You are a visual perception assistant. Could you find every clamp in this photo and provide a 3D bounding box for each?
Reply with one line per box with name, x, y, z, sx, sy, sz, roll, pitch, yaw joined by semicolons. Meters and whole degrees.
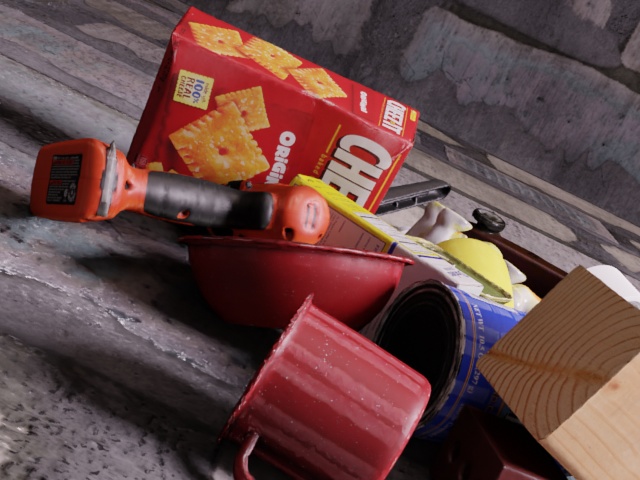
clamp;0.040;-0.017;1.081;0.209;0.036;0.164;11;46;-12

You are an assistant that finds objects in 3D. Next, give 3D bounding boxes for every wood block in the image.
wood block;0.200;0.124;0.638;0.206;0.090;0.091;44;5;-26

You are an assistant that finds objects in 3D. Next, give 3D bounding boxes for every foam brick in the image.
foam brick;0.105;0.142;0.619;0.051;0.053;0.078;23;12;-15

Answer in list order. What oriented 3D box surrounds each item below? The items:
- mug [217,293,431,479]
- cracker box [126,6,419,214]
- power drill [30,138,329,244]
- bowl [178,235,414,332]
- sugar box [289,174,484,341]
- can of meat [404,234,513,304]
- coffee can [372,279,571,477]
mug;0.000;0.095;0.551;0.081;0.093;0.117;32;44;3
cracker box;-0.048;-0.075;0.909;0.213;0.164;0.072;25;34;-5
power drill;-0.112;-0.030;0.791;0.187;0.057;0.185;8;-5;-35
bowl;-0.018;0.033;0.725;0.162;0.055;0.162;5;-3;0
sugar box;0.031;0.030;0.823;0.176;0.093;0.048;35;17;30
can of meat;0.088;0.056;0.848;0.102;0.084;0.057;36;17;36
coffee can;0.116;0.094;0.714;0.140;0.103;0.103;19;15;-27
